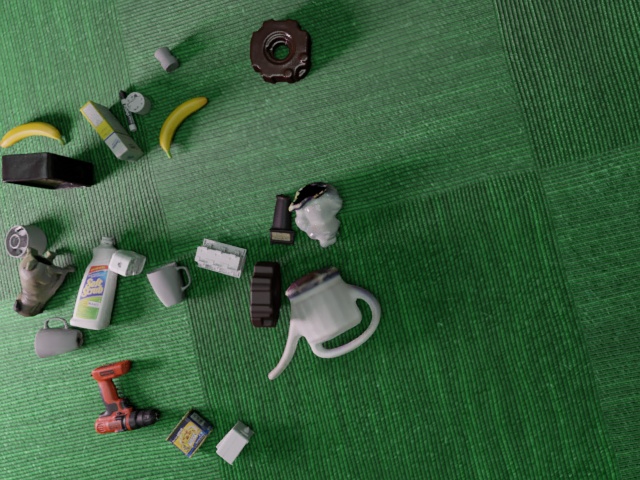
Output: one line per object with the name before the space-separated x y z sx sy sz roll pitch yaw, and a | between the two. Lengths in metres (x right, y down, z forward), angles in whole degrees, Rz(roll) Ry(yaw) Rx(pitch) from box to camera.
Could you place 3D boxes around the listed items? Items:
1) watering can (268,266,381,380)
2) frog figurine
watering can | -0.019 0.207 1.329 0.346 0.104 0.225 -27 85 7
frog figurine | 0.004 -0.068 1.349 0.137 0.125 0.157 -37 121 -2
